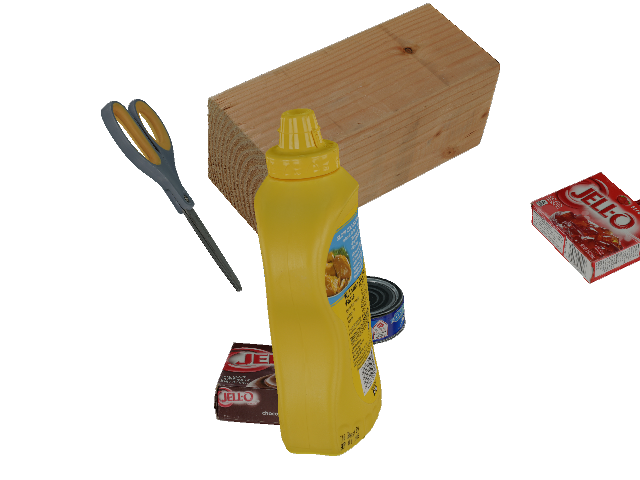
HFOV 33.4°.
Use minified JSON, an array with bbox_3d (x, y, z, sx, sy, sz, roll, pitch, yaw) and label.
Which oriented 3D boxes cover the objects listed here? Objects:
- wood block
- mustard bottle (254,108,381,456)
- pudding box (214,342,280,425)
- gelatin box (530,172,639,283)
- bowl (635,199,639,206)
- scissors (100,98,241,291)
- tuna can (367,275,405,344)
[{"bbox_3d":[0.025,-0.090,0.810,0.205,0.091,0.090,-28,-32,-25],"label":"wood block"},{"bbox_3d":[-0.002,0.019,0.613,0.058,0.191,0.096,1,21,18],"label":"mustard bottle"},{"bbox_3d":[-0.028,0.123,0.914,0.113,0.039,0.090,5,19,3],"label":"pudding box"},{"bbox_3d":[0.231,-0.013,0.898,0.073,0.030,0.089,-23,45,-13],"label":"gelatin box"},{"bbox_3d":[0.396,0.003,1.125,0.162,0.055,0.162,-3,23,1],"label":"bowl"},{"bbox_3d":[-0.127,-0.050,0.969,0.016,0.201,0.096,-29,24,19],"label":"scissors"},{"bbox_3d":[0.044,0.071,1.100,0.086,0.034,0.086,-3,28,2],"label":"tuna can"}]
